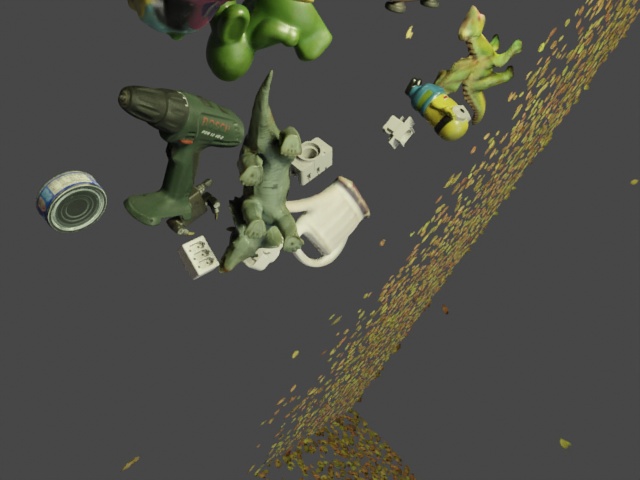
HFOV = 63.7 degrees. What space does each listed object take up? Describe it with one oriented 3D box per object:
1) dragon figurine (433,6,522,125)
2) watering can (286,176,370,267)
[{"bbox_3d":[0.390,-0.432,1.382,0.244,0.124,0.400,-21,145,-17],"label":"dragon figurine"},{"bbox_3d":[0.004,-0.062,1.222,0.226,0.105,0.341,-47,145,-10],"label":"watering can"}]
